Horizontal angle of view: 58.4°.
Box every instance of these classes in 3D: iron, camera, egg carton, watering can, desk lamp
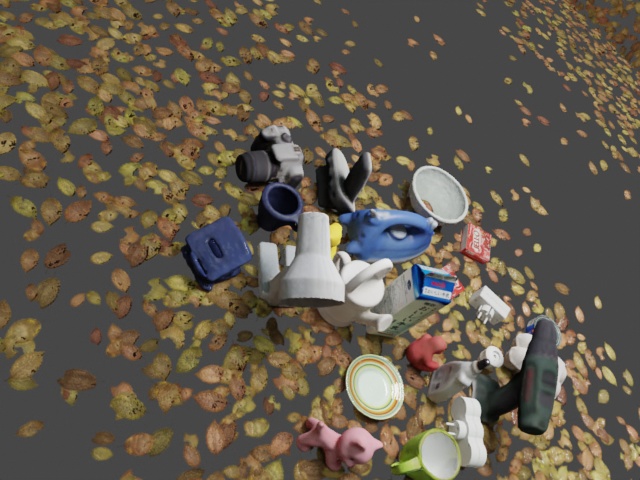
[{"bbox_3d":[0.178,-0.024,1.292,0.259,0.141,0.118,2,61,-28],"label":"iron"},{"bbox_3d":[-0.114,-0.181,1.250,0.137,0.100,0.143,-10,67,-33],"label":"camera"},{"bbox_3d":[0.499,0.292,1.328,0.150,0.069,0.107,44,50,1],"label":"egg carton"},{"bbox_3d":[0.082,0.098,1.130,0.173,0.193,0.101,45,50,2],"label":"watering can"},{"bbox_3d":[-0.040,0.054,1.076,0.118,0.213,0.203,8,58,-25],"label":"desk lamp"}]

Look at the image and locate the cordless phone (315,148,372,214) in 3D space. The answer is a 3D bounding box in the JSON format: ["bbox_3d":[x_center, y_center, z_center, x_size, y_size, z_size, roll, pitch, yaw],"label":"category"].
[{"bbox_3d":[0.068,-0.157,1.283,0.094,0.184,0.147,5,59,-27],"label":"cordless phone"}]

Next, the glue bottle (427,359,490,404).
[{"bbox_3d":[0.282,0.272,1.150,0.037,0.173,0.078,33,51,-7],"label":"glue bottle"}]

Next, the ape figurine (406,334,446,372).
[{"bbox_3d":[0.229,0.230,1.199,0.076,0.092,0.078,20,54,-17],"label":"ape figurine"}]

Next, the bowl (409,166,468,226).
[{"bbox_3d":[0.285,-0.099,1.442,0.168,0.074,0.167,14,56,-22],"label":"bowl"}]

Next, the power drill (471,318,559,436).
[{"bbox_3d":[0.406,0.295,1.184,0.076,0.208,0.229,23,53,-15],"label":"power drill"}]

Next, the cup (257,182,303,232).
[{"bbox_3d":[-0.084,-0.049,1.191,0.117,0.094,0.092,50,51,6],"label":"cup"}]

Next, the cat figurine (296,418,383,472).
[{"bbox_3d":[0.039,0.353,1.000,0.128,0.117,0.067,33,51,-8],"label":"cat figurine"}]

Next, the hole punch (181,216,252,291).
[{"bbox_3d":[-0.196,0.025,1.085,0.101,0.091,0.108,-23,75,-37],"label":"hole punch"}]

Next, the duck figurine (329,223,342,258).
[{"bbox_3d":[0.011,0.004,1.217,0.077,0.086,0.105,40,50,-2],"label":"duck figurine"}]
